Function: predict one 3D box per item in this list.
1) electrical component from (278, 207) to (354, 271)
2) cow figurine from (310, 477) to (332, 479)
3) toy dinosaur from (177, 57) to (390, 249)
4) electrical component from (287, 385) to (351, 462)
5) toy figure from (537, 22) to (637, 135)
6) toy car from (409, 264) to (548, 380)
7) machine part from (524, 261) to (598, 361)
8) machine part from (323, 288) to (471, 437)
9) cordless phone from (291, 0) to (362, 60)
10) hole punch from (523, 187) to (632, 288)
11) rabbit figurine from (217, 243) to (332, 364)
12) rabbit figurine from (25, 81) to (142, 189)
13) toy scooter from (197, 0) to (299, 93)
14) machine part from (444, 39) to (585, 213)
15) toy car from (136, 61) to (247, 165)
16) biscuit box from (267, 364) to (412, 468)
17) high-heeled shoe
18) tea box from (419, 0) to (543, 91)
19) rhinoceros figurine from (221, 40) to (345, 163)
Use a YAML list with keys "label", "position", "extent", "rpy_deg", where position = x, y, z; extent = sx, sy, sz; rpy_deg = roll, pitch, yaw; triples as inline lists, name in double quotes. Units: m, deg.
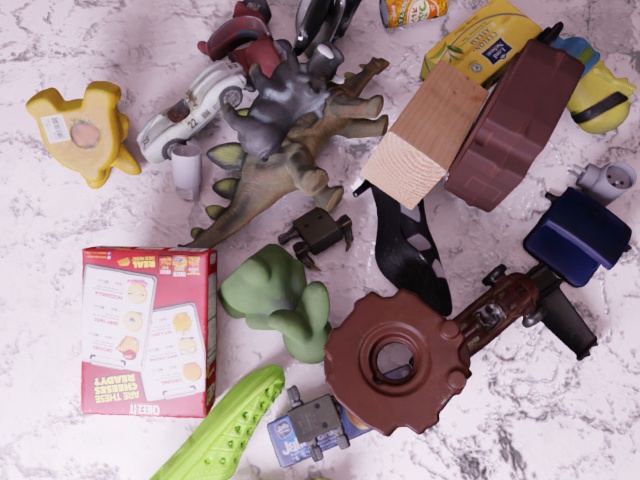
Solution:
- label: "electrical component"
  position: [-0.001, -0.004, 0.785]
  extent: [0.102, 0.045, 0.078]
  rpy_deg: [-36, 47, -12]
- label: "cow figurine"
  position: [-0.062, 0.350, 0.663]
  extent: [0.167, 0.068, 0.098]
  rpy_deg: [-4, 79, 1]
- label: "toy dinosaur"
  position: [-0.053, -0.120, 0.785]
  extent: [0.199, 0.105, 0.471]
  rpy_deg: [30, 70, 27]
- label: "electrical component"
  position: [-0.004, 0.218, 0.659]
  extent: [0.063, 0.021, 0.094]
  rpy_deg: [-23, 70, -6]
- label: "toy figure"
  position: [0.393, -0.240, 0.815]
  extent: [0.180, 0.082, 0.089]
  rpy_deg: [42, 117, -5]
- label: "toy car"
  position: [0.206, 0.112, 0.701]
  extent: [0.202, 0.053, 0.089]
  rpy_deg: [-34, 75, -14]
- label: "machine part"
  position: [0.328, 0.100, 0.744]
  extent: [0.084, 0.039, 0.139]
  rpy_deg: [-29, 72, -13]
- label: "machine part"
  position: [0.091, 0.146, 0.651]
  extent: [0.179, 0.056, 0.179]
  rpy_deg: [-4, 72, 12]
- label: "cordless phone"
  position: [-0.010, -0.317, 0.816]
  extent: [0.089, 0.146, 0.184]
  rpy_deg: [27, 58, -8]
- label: "hole punch"
  position: [0.369, -0.012, 0.754]
  extent: [0.142, 0.092, 0.116]
  rpy_deg: [38, 74, 16]
- label: "rabbit figurine"
  position: [-0.037, 0.088, 0.713]
  extent: [0.121, 0.159, 0.170]
  rpy_deg: [-42, 91, -21]
- label: "rabbit figurine"
  position: [-0.326, -0.162, 0.796]
  extent: [0.122, 0.173, 0.162]
  rpy_deg: [-22, 118, -4]
- label: "toy scooter"
  position: [-0.120, -0.304, 0.865]
  extent: [0.135, 0.075, 0.184]
  rpy_deg: [-25, 71, -4]
- label: "machine part"
  position: [0.257, -0.153, 0.739]
  extent: [0.087, 0.201, 0.201]
  rpy_deg: [31, 76, 8]
- label: "toy car"
  position: [-0.193, -0.195, 0.813]
  extent: [0.202, 0.056, 0.074]
  rpy_deg: [-42, 48, 6]
- label: "biscuit box"
  position: [0.034, 0.228, 0.699]
  extent: [0.203, 0.062, 0.059]
  rpy_deg: [-22, 72, -6]
- label: "high-heeled shoe"
  position: [0.141, -0.019, 0.786]
  extent: [0.145, 0.086, 0.248]
  rpy_deg: [-35, 92, -40]
- label: "tea box"
  position: [0.253, -0.295, 0.855]
  extent: [0.169, 0.068, 0.098]
  rpy_deg: [-42, 76, -12]
- label: "rhinoceros figurine"
  position: [-0.044, -0.192, 0.720]
  extent: [0.112, 0.073, 0.190]
  rpy_deg: [30, 75, 32]
